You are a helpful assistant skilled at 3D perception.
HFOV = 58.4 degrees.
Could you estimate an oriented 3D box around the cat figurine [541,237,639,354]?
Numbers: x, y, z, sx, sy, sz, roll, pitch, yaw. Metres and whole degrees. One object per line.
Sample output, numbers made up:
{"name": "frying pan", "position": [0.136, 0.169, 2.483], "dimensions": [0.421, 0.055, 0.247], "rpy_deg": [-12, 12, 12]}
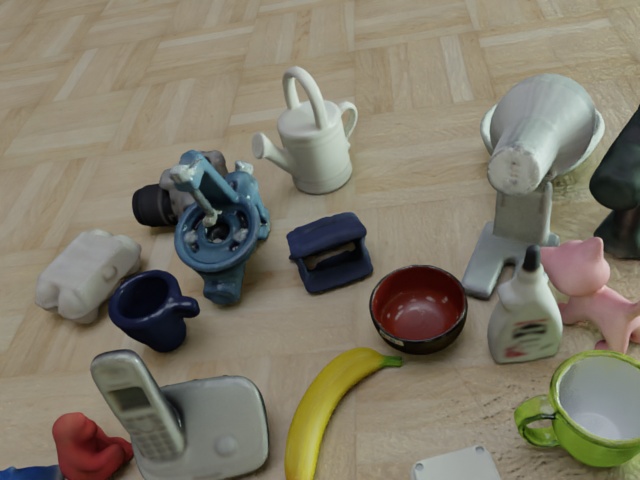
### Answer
{"name": "cat figurine", "position": [0.299, 0.051, 0.626], "dimensions": [0.067, 0.118, 0.127], "rpy_deg": [-32, 47, -16]}

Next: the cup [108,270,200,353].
{"name": "cup", "position": [-0.196, 0.100, 0.732], "dimensions": [0.117, 0.095, 0.092], "rpy_deg": [1, 47, 17]}

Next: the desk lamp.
{"name": "desk lamp", "position": [0.246, -0.062, 0.683], "dimensions": [0.117, 0.214, 0.203], "rpy_deg": [13, 51, 26]}

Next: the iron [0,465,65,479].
{"name": "iron", "position": [-0.368, 0.307, 0.543], "dimensions": [0.118, 0.142, 0.259], "rpy_deg": [12, 51, 26]}

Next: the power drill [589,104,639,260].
{"name": "power drill", "position": [0.390, -0.087, 0.671], "dimensions": [0.075, 0.209, 0.230], "rpy_deg": [29, 60, 36]}

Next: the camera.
{"name": "camera", "position": [-0.223, -0.078, 0.910], "dimensions": [0.136, 0.101, 0.143], "rpy_deg": [-6, 45, 10]}

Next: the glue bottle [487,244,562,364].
{"name": "glue bottle", "position": [0.215, 0.066, 0.595], "dimensions": [0.078, 0.173, 0.037], "rpy_deg": [-13, 44, 3]}

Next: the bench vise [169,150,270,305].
{"name": "bench vise", "position": [-0.146, -0.050, 0.776], "dimensions": [0.121, 0.220, 0.207], "rpy_deg": [-14, 44, 2]}

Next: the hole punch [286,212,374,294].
{"name": "hole punch", "position": [0.007, 0.003, 0.774], "dimensions": [0.108, 0.091, 0.101], "rpy_deg": [-19, 44, -3]}

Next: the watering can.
{"name": "watering can", "position": [-0.020, -0.169, 0.876], "dimensions": [0.100, 0.194, 0.173], "rpy_deg": [21, 55, 31]}

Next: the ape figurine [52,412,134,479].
{"name": "ape figurine", "position": [-0.259, 0.223, 0.631], "dimensions": [0.076, 0.092, 0.077], "rpy_deg": [-32, 46, -15]}

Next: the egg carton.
{"name": "egg carton", "position": [-0.336, 0.051, 0.838], "dimensions": [0.107, 0.069, 0.150], "rpy_deg": [12, 51, 25]}

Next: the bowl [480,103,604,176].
{"name": "bowl", "position": [0.320, -0.142, 0.841], "dimensions": [0.167, 0.075, 0.167], "rpy_deg": [-8, 45, 8]}

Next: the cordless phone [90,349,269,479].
{"name": "cordless phone", "position": [-0.138, 0.170, 0.582], "dimensions": [0.147, 0.185, 0.094], "rpy_deg": [-14, 44, 3]}
